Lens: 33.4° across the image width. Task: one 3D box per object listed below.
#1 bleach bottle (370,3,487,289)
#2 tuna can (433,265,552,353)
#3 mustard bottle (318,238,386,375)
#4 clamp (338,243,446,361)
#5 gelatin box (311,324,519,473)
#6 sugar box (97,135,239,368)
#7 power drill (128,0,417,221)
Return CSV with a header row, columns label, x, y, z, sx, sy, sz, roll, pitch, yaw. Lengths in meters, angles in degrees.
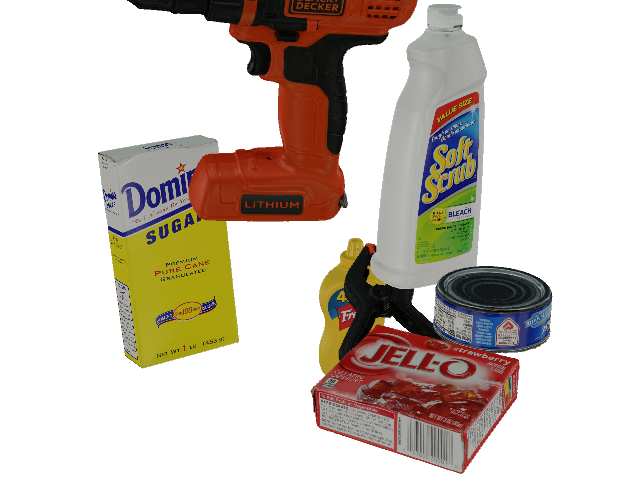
label,x,y,z,sx,sy,sz,roll,pitch,yaw
bleach bottle,0.100,-0.086,0.973,0.102,0.251,0.068,-11,24,-26
tuna can,0.126,0.049,0.782,0.086,0.034,0.086,0,21,0
mustard bottle,0.046,0.088,1.436,0.096,0.192,0.058,-3,21,-8
clamp,0.080,0.072,1.189,0.120,0.171,0.039,4,-43,-4
gelatin box,0.051,0.081,0.570,0.089,0.030,0.073,13,31,29
sugar box,-0.123,0.008,0.879,0.093,0.176,0.048,-14,20,-28
power drill,-0.040,-0.100,0.677,0.184,0.188,0.057,1,38,-12
